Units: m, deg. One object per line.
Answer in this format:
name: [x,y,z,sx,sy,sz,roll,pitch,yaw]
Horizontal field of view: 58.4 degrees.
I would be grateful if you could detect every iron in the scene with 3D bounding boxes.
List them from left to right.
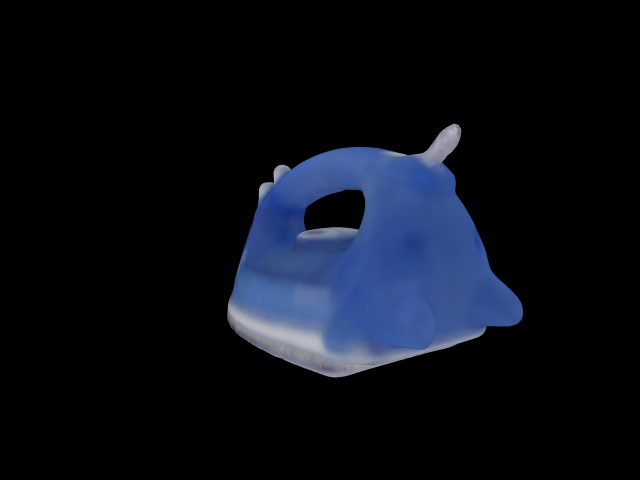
iron: [0.004,0.001,0.400,0.119,0.141,0.257,-4,6,-39]
